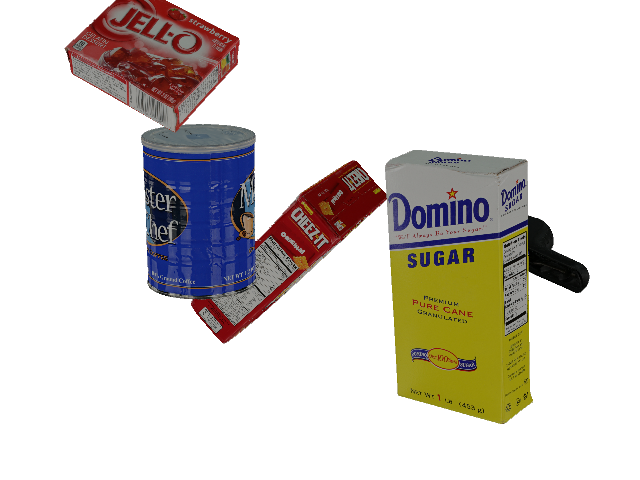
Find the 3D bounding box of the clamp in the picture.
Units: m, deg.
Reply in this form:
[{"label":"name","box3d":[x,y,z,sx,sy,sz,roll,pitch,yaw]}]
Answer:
[{"label":"clamp","box3d":[0.179,0.012,0.950,0.120,0.039,0.171,1,25,16]}]

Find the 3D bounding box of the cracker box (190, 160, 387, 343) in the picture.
[{"label":"cracker box","box3d":[-0.038,0.010,1.259,0.214,0.072,0.164,-43,-1,30]}]

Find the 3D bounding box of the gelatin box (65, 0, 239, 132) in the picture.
[{"label":"gelatin box","box3d":[-0.110,-0.122,0.703,0.089,0.073,0.030,30,-30,13]}]

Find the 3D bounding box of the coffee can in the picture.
[{"label":"coffee can","box3d":[-0.110,-0.029,0.979,0.103,0.140,0.103,0,17,0]}]

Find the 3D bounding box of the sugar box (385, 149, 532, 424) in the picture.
[{"label":"sugar box","box3d":[0.095,0.030,0.733,0.094,0.176,0.048,9,23,40]}]
